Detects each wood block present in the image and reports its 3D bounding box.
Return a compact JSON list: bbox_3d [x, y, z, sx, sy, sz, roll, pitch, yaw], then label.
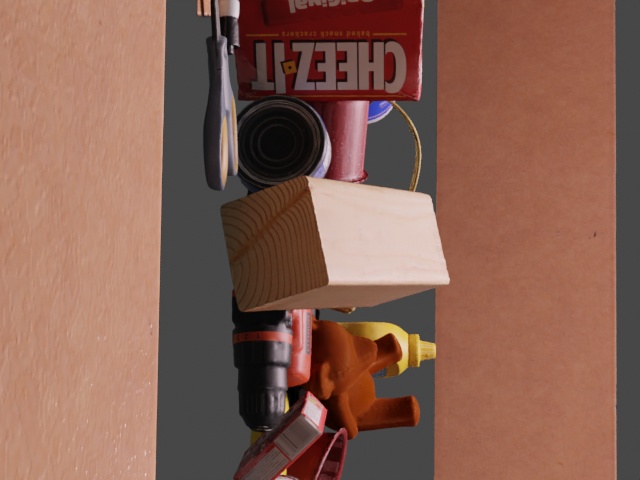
[{"bbox_3d":[0.018,0.006,0.912,0.205,0.091,0.090,4,72,-57],"label":"wood block"}]

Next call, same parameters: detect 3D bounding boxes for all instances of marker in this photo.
[{"bbox_3d":[-0.071,-0.204,0.833,0.020,0.020,0.121,53,37,-83],"label":"marker"}]

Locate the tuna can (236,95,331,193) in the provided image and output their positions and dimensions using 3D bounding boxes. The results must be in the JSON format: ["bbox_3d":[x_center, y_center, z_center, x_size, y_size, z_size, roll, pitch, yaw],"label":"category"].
[{"bbox_3d":[-0.034,-0.078,0.898,0.033,0.086,0.086,62,28,-77],"label":"tuna can"}]

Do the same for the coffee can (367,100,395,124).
[{"bbox_3d":[0.054,-0.228,1.362,0.140,0.103,0.103,97,-4,-63],"label":"coffee can"}]

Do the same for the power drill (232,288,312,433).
[{"bbox_3d":[-0.043,0.090,0.990,0.187,0.057,0.184,75,15,-75],"label":"power drill"}]

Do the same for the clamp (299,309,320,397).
[{"bbox_3d":[-0.019,0.158,1.486,0.164,0.036,0.210,80,13,-71],"label":"clamp"}]

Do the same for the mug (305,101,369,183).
[{"bbox_3d":[-0.003,-0.099,0.989,0.117,0.093,0.081,-28,127,-59],"label":"mug"}]

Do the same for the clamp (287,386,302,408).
[{"bbox_3d":[-0.038,0.167,1.206,0.120,0.039,0.171,86,10,-58],"label":"clamp"}]

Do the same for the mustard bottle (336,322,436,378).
[{"bbox_3d":[0.047,0.137,1.327,0.096,0.191,0.058,85,7,-52],"label":"mustard bottle"}]

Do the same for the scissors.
[{"bbox_3d":[-0.077,-0.123,0.779,0.096,0.016,0.202,-85,174,-50],"label":"scissors"}]

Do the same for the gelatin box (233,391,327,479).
[{"bbox_3d":[-0.035,0.183,0.962,0.030,0.089,0.073,45,8,-2],"label":"gelatin box"}]

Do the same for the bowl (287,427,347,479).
[{"bbox_3d":[-0.023,0.269,1.130,0.162,0.055,0.162,16,90,-76],"label":"bowl"}]

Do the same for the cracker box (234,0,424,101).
[{"bbox_3d":[0.006,-0.226,0.901,0.072,0.164,0.214,-78,167,-62],"label":"cracker box"}]

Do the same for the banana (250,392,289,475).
[{"bbox_3d":[-0.049,0.217,1.056,0.069,0.037,0.198,79,11,-58],"label":"banana"}]

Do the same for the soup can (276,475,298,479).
[{"bbox_3d":[-0.041,0.257,0.957,0.102,0.068,0.068,-36,126,-84],"label":"soup can"}]
